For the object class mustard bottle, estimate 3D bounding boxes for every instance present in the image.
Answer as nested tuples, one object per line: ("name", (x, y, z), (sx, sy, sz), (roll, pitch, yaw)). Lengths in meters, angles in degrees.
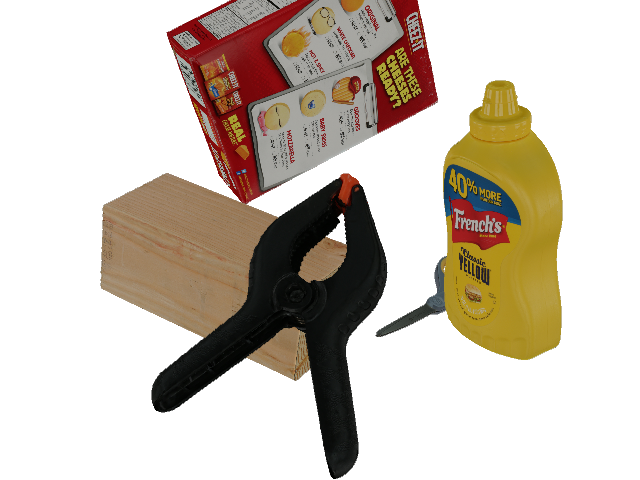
("mustard bottle", (0.125, -0.018, 0.743), (0.058, 0.192, 0.096), (-19, 30, -26))

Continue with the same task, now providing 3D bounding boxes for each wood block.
("wood block", (-0.080, 0.026, 0.917), (0.206, 0.090, 0.090), (22, 32, 24))

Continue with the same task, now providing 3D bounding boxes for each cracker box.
("cracker box", (-0.012, -0.154, 0.957), (0.213, 0.164, 0.072), (-29, 42, -12))

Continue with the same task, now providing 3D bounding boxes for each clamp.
("clamp", (-0.004, 0.046, 0.595), (0.120, 0.171, 0.039), (28, -15, 15))

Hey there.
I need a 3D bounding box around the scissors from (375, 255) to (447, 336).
("scissors", (0.120, 0.057, 1.166), (0.201, 0.016, 0.096), (-9, 41, -31))
